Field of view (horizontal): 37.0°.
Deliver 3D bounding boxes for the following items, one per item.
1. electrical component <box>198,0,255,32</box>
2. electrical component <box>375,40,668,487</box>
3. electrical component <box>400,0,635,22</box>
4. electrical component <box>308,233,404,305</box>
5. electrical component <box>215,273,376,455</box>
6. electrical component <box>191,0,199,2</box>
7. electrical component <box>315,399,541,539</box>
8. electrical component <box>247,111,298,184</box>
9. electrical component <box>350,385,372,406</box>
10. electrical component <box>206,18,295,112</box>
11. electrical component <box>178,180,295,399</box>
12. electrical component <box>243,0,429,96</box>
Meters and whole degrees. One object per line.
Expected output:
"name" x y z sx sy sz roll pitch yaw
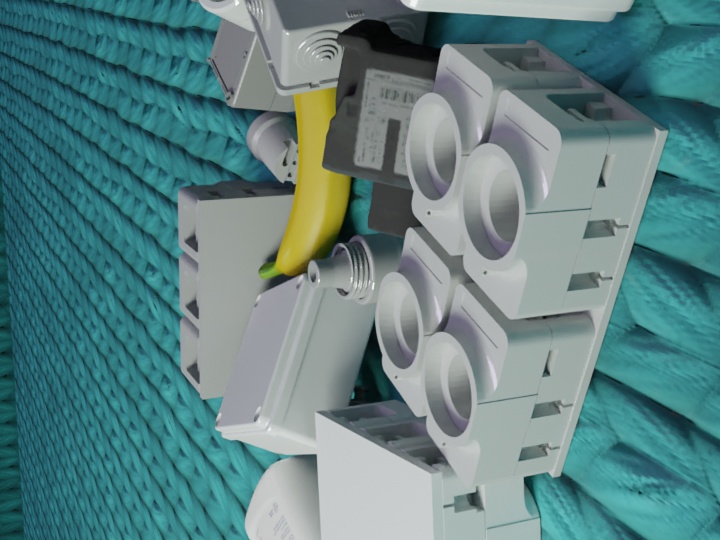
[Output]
"electrical component" -0.036 -0.210 0.675 0.138 0.074 0.052 -51 57 18
"electrical component" 0.064 -0.002 0.512 0.105 0.060 0.186 -128 39 -50
"electrical component" 0.053 -0.157 0.446 0.108 0.109 0.056 63 145 39
"electrical component" 0.000 0.000 0.652 0.043 0.062 0.043 175 90 -66
"electrical component" -0.044 0.066 0.726 0.109 0.056 0.108 -23 47 65
"electrical component" -0.106 -0.242 0.846 0.095 0.054 0.059 -160 67 -63
"electrical component" 0.033 0.133 0.607 0.150 0.062 0.089 -169 75 -65
"electrical component" -0.056 -0.089 0.787 0.046 0.040 0.040 51 140 43
"electrical component" -0.003 0.115 0.712 0.040 0.040 0.078 142 136 -62
"electrical component" -0.061 -0.167 0.761 0.061 0.061 0.096 63 140 40
"electrical component" -0.087 0.012 0.813 0.062 0.089 0.150 -149 57 -61
"electrical component" -0.015 -0.153 0.611 0.048 0.100 0.099 99 155 -57
